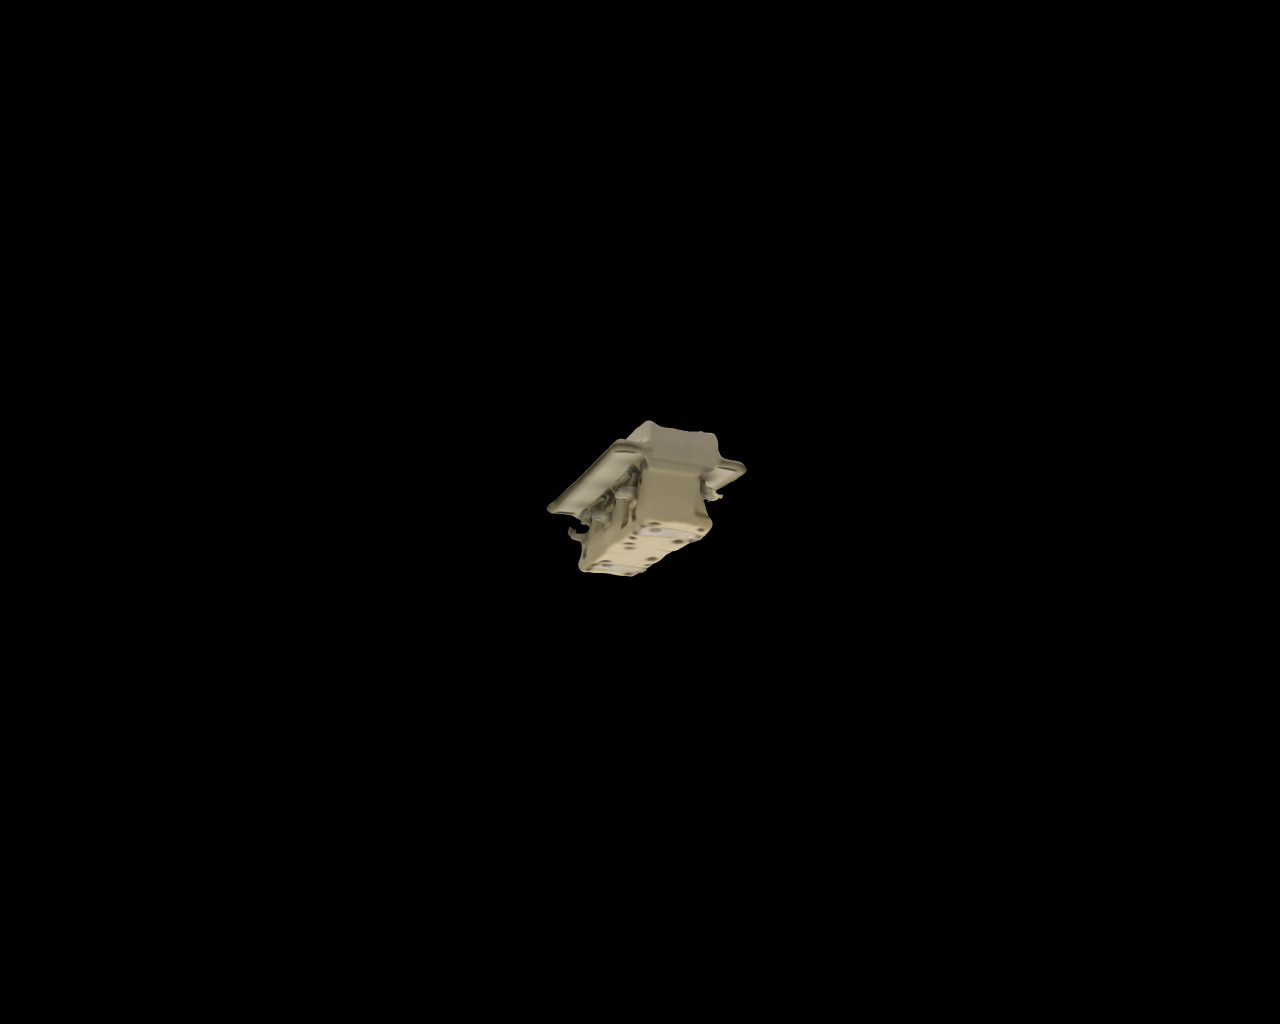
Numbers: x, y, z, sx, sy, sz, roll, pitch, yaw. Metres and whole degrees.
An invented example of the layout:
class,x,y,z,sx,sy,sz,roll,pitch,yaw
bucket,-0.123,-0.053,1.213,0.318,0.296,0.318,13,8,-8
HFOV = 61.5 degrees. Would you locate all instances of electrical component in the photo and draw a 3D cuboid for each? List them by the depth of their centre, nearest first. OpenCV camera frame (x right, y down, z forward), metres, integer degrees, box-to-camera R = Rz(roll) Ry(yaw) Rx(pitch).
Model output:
class,x,y,z,sx,sy,sz,roll,pitch,yaw
electrical component,0.001,-0.003,0.650,0.079,0.063,0.121,8,-20,-22
